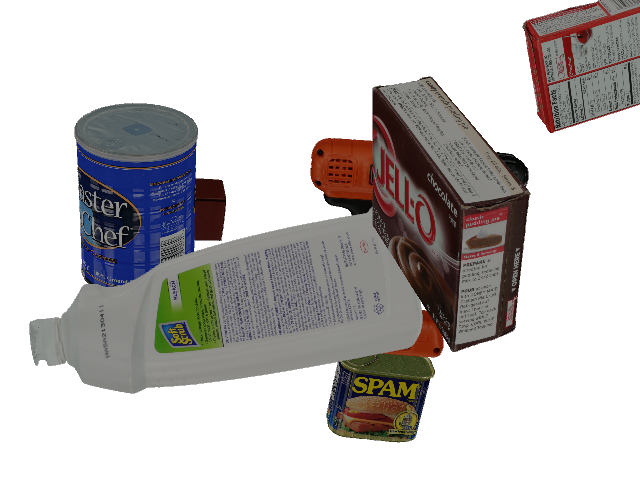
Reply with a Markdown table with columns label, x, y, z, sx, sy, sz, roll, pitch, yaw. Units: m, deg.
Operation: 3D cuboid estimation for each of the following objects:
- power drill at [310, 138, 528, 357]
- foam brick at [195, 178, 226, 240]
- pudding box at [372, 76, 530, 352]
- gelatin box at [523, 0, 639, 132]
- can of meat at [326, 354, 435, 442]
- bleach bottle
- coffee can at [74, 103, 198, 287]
| label | x | y | z | sx | sy | sz | roll | pitch | yaw |
| --- | --- | --- | --- | --- | --- | --- | --- | --- | --- |
| power drill | 0.079 | 0.005 | 0.923 | 0.184 | 0.188 | 0.057 | 5 | 16 | 1 |
| foam brick | -0.144 | -0.034 | 1.161 | 0.078 | 0.051 | 0.053 | 2 | 27 | -8 |
| pudding box | 0.061 | -0.016 | 0.533 | 0.039 | 0.090 | 0.113 | -16 | 41 | -14 |
| gelatin box | 0.182 | -0.119 | 0.697 | 0.089 | 0.073 | 0.030 | -17 | 38 | 3 |
| can of meat | 0.061 | 0.162 | 1.127 | 0.102 | 0.084 | 0.057 | 8 | 21 | -9 |
| bleach bottle | -0.065 | 0.042 | 0.711 | 0.250 | 0.102 | 0.068 | -8 | -24 | -9 |
| coffee can | -0.159 | -0.035 | 0.930 | 0.103 | 0.140 | 0.103 | 4 | 31 | -2 |
